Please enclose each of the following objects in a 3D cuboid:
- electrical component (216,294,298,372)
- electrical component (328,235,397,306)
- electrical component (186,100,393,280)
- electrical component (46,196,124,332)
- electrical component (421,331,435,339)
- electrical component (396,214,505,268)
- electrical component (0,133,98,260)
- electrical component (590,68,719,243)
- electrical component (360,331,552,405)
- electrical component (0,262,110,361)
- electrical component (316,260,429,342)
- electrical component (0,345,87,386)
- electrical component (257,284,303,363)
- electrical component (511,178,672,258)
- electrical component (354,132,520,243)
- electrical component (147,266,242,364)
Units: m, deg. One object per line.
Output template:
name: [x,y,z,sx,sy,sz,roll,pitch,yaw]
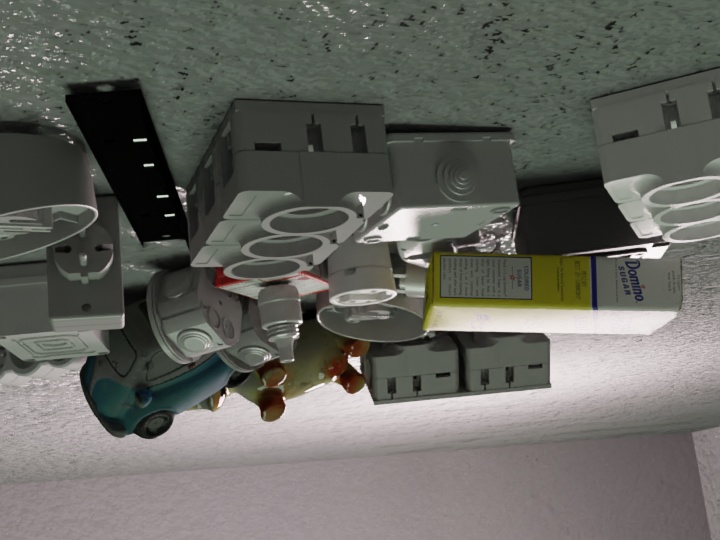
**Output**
electrical component: [-0.095,0.047,0.959,0.051,0.080,0.080,-21,160,30]
electrical component: [0.000,0.000,0.879,0.055,0.047,0.055,-6,165,-2]
electrical component: [-0.048,-0.044,0.659,0.089,0.061,0.150,-1,165,-20]
electrical component: [-0.178,-0.009,0.695,0.047,0.083,0.075,-3,165,-13]
electrical component: [0.056,0.045,1.078,0.040,0.046,0.040,-6,166,-2]
electrical component: [0.066,-0.034,0.784,0.079,0.043,0.077,-8,166,7]
electrical component: [-0.201,-0.037,0.613,0.099,0.064,0.099,-6,166,-2]
electrical component: [0.209,-0.066,0.685,0.089,0.061,0.150,-12,165,20]
electrical component: [0.098,0.087,1.143,0.186,0.060,0.105,-5,-164,-7]
electrical component: [-0.252,0.035,0.885,0.078,0.057,0.113,-5,166,-5]
electrical component: [0.009,0.028,0.958,0.099,0.064,0.099,-6,165,-2]
electrical component: [-0.302,0.081,1.053,0.138,0.052,0.074,-13,164,24]
electrical component: [-0.063,0.044,0.868,0.035,0.061,0.035,-8,167,-2]
electrical component: [0.176,-0.027,0.830,0.109,0.056,0.108,-7,166,4]
electrical component: [0.045,-0.051,0.692,0.100,0.048,0.100,-3,168,-21]
electrical component: [-0.137,0.034,0.890,0.051,0.080,0.080,-17,163,19]
